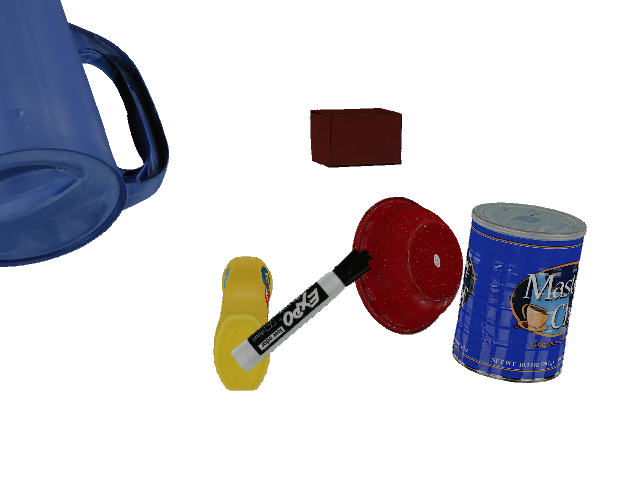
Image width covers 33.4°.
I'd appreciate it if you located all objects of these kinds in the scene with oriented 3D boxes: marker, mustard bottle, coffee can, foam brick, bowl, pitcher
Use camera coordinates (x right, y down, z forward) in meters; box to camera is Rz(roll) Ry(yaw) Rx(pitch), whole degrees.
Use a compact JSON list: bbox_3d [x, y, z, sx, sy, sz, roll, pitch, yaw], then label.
[{"bbox_3d":[-0.012,0.048,0.758,0.121,0.020,0.020,-40,4,-4],"label":"marker"},{"bbox_3d":[-0.082,0.072,1.159,0.058,0.096,0.191,-1,28,-1],"label":"mustard bottle"},{"bbox_3d":[0.181,0.046,0.979,0.103,0.140,0.103,5,16,-2],"label":"coffee can"},{"bbox_3d":[0.035,-0.101,1.041,0.078,0.051,0.053,-4,14,-20],"label":"foam brick"},{"bbox_3d":[0.113,0.026,1.221,0.161,0.162,0.055,0,-7,-41],"label":"bowl"},{"bbox_3d":[-0.216,-0.114,0.753,0.145,0.243,0.149,-28,-29,16],"label":"pitcher"}]
